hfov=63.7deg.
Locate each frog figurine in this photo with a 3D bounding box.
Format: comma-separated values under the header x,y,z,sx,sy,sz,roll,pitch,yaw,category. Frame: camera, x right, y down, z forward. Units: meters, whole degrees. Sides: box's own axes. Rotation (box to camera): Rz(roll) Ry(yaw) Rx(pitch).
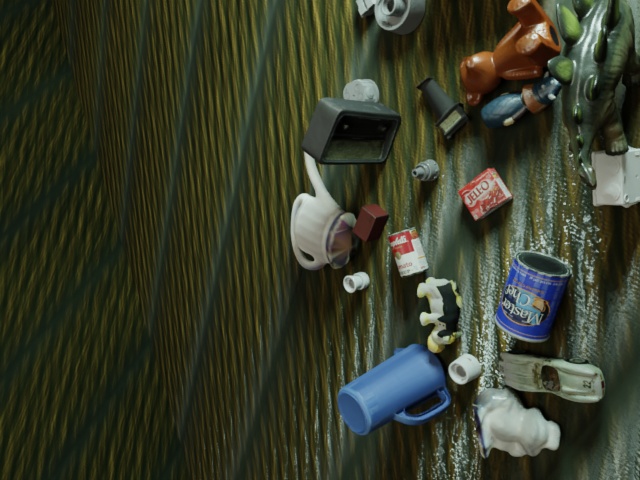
x,y,z,sx,sy,sz,roll,pitch,yaw,category
0.397,0.370,1.048,0.159,0.122,0.138,-10,82,13,frog figurine

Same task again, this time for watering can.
x,y,z,sx,sy,sz,roll,pitch,yaw,category
0.004,-0.069,1.364,0.226,0.105,0.342,26,117,41,watering can
